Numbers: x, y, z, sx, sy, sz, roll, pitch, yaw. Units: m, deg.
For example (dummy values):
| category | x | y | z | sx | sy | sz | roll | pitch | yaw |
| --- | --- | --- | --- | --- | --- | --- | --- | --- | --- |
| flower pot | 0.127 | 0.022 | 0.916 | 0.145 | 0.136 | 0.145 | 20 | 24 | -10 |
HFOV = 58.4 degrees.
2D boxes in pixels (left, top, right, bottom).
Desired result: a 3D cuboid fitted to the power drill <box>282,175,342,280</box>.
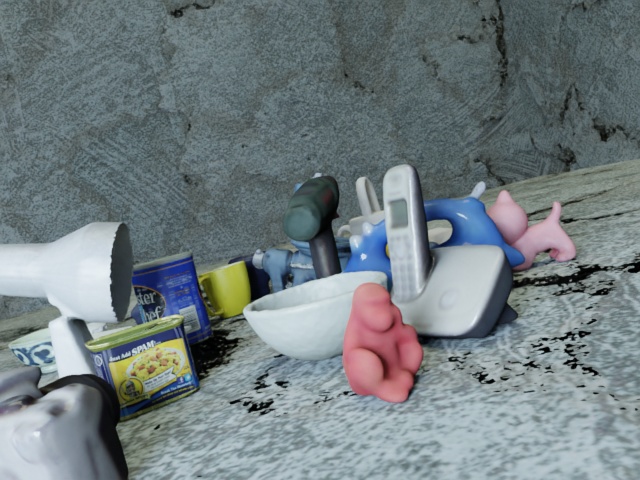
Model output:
| category | x | y | z | sx | sy | sz | roll | pitch | yaw |
| --- | --- | --- | --- | --- | --- | --- | --- | --- | --- |
| power drill | 0.008 | 0.003 | 0.894 | 0.075 | 0.208 | 0.230 | -13 | 4 | 14 |

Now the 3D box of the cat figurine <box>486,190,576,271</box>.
| category | x | y | z | sx | sy | sz | roll | pitch | yaw |
| --- | --- | --- | --- | --- | --- | --- | --- | --- | --- |
| cat figurine | 0.297 | -0.019 | 0.841 | 0.127 | 0.118 | 0.067 | -14 | 4 | 7 |

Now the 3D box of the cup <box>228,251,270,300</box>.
| category | x | y | z | sx | sy | sz | roll | pitch | yaw |
| --- | --- | --- | --- | --- | --- | --- | --- | --- | --- |
| cup | -0.129 | 0.075 | 1.202 | 0.117 | 0.095 | 0.092 | -11 | 5 | 41 |

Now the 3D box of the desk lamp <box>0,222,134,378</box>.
| category | x | y | z | sx | sy | sz | roll | pitch | yaw |
| --- | --- | --- | --- | --- | --- | --- | --- | --- | --- |
| desk lamp | -0.308 | 0.094 | 0.678 | 0.203 | 0.213 | 0.118 | -14 | 4 | -6 |

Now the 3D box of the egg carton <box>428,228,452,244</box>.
| category | x | y | z | sx | sy | sz | roll | pitch | yaw |
| --- | --- | --- | --- | --- | --- | --- | --- | --- | --- |
| egg carton | 0.196 | 0.021 | 0.997 | 0.107 | 0.069 | 0.150 | -15 | 4 | -9 |

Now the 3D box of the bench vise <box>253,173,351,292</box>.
| category | x | y | z | sx | sy | sz | roll | pitch | yaw |
| --- | --- | --- | --- | --- | --- | --- | --- | --- | --- |
| bench vise | -0.034 | -0.004 | 1.068 | 0.207 | 0.220 | 0.121 | -14 | 4 | -2 |

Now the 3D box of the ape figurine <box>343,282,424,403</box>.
| category | x | y | z | sx | sy | sz | roll | pitch | yaw |
| --- | --- | --- | --- | --- | --- | --- | --- | --- | --- |
| ape figurine | 0.049 | 0.081 | 0.481 | 0.078 | 0.092 | 0.076 | -16 | 4 | -27 |

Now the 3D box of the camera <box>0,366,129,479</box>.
| category | x | y | z | sx | sy | sz | roll | pitch | yaw |
| --- | --- | --- | --- | --- | --- | --- | --- | --- | --- |
| camera | -0.212 | 0.144 | 0.447 | 0.143 | 0.101 | 0.137 | -13 | 4 | 20 |

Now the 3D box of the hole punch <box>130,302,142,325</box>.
| category | x | y | z | sx | sy | sz | roll | pitch | yaw |
| --- | --- | --- | --- | --- | --- | --- | --- | --- | --- |
| hole punch | -0.308 | 0.127 | 1.125 | 0.108 | 0.091 | 0.101 | -13 | 4 | 21 |

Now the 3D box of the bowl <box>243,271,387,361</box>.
| category | x | y | z | sx | sy | sz | roll | pitch | yaw |
| --- | --- | --- | --- | --- | --- | --- | --- | --- | --- |
| bowl | 0.002 | 0.091 | 0.646 | 0.167 | 0.075 | 0.167 | -14 | 4 | 1 |

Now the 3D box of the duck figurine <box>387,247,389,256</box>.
| category | x | y | z | sx | sy | sz | roll | pitch | yaw |
| --- | --- | --- | --- | --- | --- | --- | --- | --- | --- |
| duck figurine | 0.114 | 0.041 | 0.884 | 0.104 | 0.086 | 0.078 | -12 | 4 | 29 |

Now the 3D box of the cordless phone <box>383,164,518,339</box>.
| category | x | y | z | sx | sy | sz | roll | pitch | yaw |
| --- | --- | --- | --- | --- | --- | --- | --- | --- | --- |
| cordless phone | 0.119 | 0.008 | 0.596 | 0.094 | 0.185 | 0.147 | -17 | 5 | -34 |

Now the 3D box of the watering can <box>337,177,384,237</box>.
| category | x | y | z | sx | sy | sz | roll | pitch | yaw |
| --- | --- | --- | --- | --- | --- | --- | --- | --- | --- |
| watering can | 0.118 | -0.034 | 1.152 | 0.173 | 0.194 | 0.101 | -14 | 4 | -1 |

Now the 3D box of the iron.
| category | x | y | z | sx | sy | sz | roll | pitch | yaw |
| --- | --- | --- | --- | --- | --- | --- | --- | --- | --- |
| iron | 0.126 | 0.017 | 0.761 | 0.258 | 0.141 | 0.118 | -14 | 4 | -6 |
